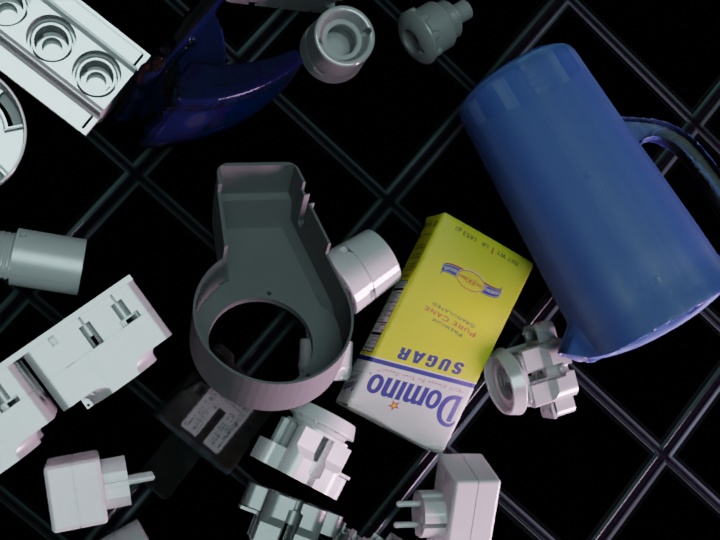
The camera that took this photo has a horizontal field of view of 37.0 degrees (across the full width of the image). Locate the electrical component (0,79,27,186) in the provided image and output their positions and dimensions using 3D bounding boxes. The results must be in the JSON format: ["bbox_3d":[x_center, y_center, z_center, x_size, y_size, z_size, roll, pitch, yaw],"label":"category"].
[{"bbox_3d":[-0.296,-0.101,0.789,0.099,0.064,0.099,1,86,-15],"label":"electrical component"}]

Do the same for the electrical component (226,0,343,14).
[{"bbox_3d":[-0.060,-0.244,0.865,0.089,0.050,0.055,4,86,-14],"label":"electrical component"}]

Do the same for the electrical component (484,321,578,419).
[{"bbox_3d":[0.140,0.087,0.892,0.057,0.058,0.078,-15,91,-18],"label":"electrical component"}]

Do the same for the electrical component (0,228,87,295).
[{"bbox_3d":[-0.249,-0.009,0.806,0.081,0.043,0.043,10,84,-14],"label":"electrical component"}]

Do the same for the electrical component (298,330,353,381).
[{"bbox_3d":[-0.027,0.057,0.858,0.043,0.043,0.062,4,85,-14],"label":"electrical component"}]

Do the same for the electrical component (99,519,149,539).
[{"bbox_3d":[-0.138,0.249,0.813,0.074,0.052,0.138,-28,94,-14],"label":"electrical component"}]

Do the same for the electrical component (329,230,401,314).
[{"bbox_3d":[0.000,0.000,0.864,0.047,0.055,0.055,-33,95,-18],"label":"electrical component"}]

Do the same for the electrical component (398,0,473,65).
[{"bbox_3d":[0.066,-0.205,0.899,0.062,0.048,0.048,-34,95,-21],"label":"electrical component"}]

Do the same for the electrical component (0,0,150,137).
[{"bbox_3d":[-0.232,-0.167,0.810,0.121,0.063,0.078,38,78,-9],"label":"electrical component"}]

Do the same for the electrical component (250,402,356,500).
[{"bbox_3d":[-0.039,0.137,0.842,0.078,0.058,0.057,33,77,-27],"label":"electrical component"}]

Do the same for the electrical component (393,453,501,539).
[{"bbox_3d":[0.064,0.194,0.857,0.076,0.047,0.083,2,108,-14],"label":"electrical component"}]

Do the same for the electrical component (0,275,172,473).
[{"bbox_3d":[-0.228,0.084,0.773,0.186,0.105,0.060,-36,96,-14],"label":"electrical component"}]

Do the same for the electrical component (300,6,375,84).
[{"bbox_3d":[-0.018,-0.184,0.874,0.055,0.047,0.055,1,86,-14],"label":"electrical component"}]

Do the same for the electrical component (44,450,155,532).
[{"bbox_3d":[-0.191,0.159,0.798,0.077,0.066,0.047,-8,89,-15],"label":"electrical component"}]

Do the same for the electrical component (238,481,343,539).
[{"bbox_3d":[-0.060,0.204,0.833,0.078,0.058,0.057,22,80,-8],"label":"electrical component"}]

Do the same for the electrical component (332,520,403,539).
[{"bbox_3d":[0.007,0.234,0.815,0.063,0.121,0.078,39,78,-7],"label":"electrical component"}]
